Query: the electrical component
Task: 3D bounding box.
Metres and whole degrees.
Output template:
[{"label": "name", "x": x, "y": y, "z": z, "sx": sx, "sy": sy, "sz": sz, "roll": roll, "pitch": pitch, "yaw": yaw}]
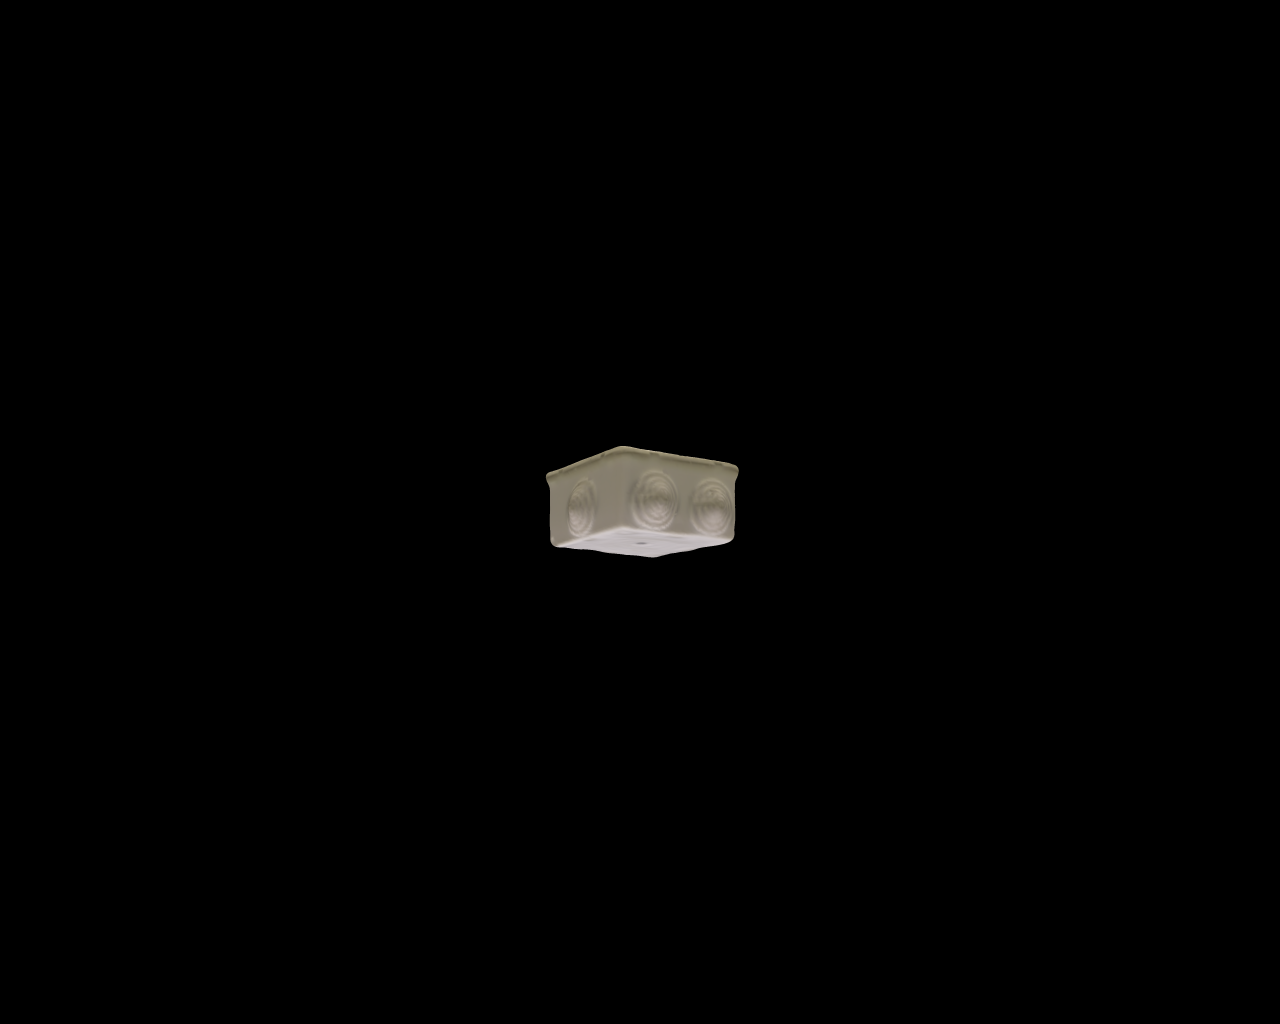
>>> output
[{"label": "electrical component", "x": 0.001, "y": -0.003, "z": 0.650, "sx": 0.100, "sy": 0.048, "sz": 0.099, "roll": 8, "pitch": -14, "yaw": -35}]
